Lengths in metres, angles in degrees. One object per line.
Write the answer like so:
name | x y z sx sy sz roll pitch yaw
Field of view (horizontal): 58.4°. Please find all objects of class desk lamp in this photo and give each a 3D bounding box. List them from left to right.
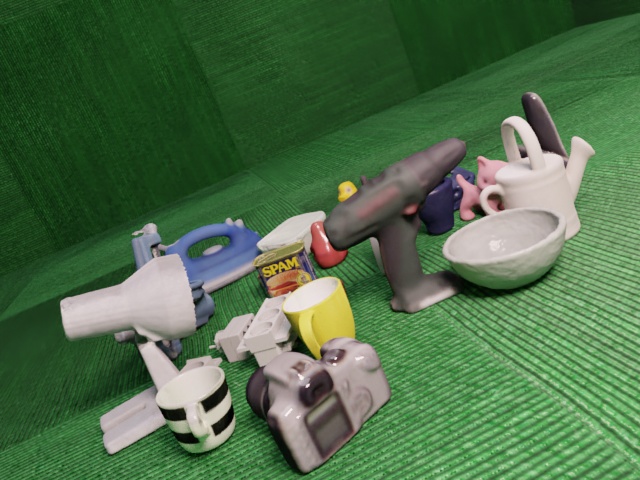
desk lamp | -0.251 0.148 0.802 0.203 0.214 0.117 -28 18 -20

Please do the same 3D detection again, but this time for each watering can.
watering can | 0.324 -0.098 0.864 0.173 0.194 0.100 -28 18 -19

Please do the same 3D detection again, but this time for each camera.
camera | -0.018 0.165 0.648 0.143 0.101 0.136 -33 20 -32

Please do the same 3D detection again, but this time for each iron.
iron | -0.234 0.024 1.292 0.258 0.141 0.118 -27 17 -14

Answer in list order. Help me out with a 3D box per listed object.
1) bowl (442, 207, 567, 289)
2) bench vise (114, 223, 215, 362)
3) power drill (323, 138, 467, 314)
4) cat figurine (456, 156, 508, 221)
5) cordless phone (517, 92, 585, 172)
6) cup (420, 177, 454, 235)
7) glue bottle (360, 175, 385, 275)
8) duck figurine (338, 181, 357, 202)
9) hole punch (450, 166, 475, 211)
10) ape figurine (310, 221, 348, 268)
bowl | 0.260 0.020 0.789 0.167 0.075 0.167 -20 17 7
bench vise | -0.283 0.090 1.012 0.121 0.220 0.207 -18 17 14
power drill | 0.129 -0.012 0.821 0.229 0.209 0.075 -23 17 -3
cat figurine | 0.301 -0.100 1.035 0.067 0.118 0.127 -33 20 -32
cordless phone | 0.405 -0.190 1.065 0.094 0.185 0.147 -23 17 -1
cup | 0.200 -0.056 1.068 0.117 0.095 0.092 -13 19 28
glue bottle | 0.103 -0.031 0.975 0.037 0.173 0.078 -12 20 30
duck figurine | 0.076 -0.102 1.385 0.077 0.086 0.105 -11 20 33
hole punch | 0.261 -0.116 1.183 0.109 0.091 0.100 -32 19 -30
ape figurine | 0.010 0.004 1.129 0.077 0.092 0.076 -11 20 33
